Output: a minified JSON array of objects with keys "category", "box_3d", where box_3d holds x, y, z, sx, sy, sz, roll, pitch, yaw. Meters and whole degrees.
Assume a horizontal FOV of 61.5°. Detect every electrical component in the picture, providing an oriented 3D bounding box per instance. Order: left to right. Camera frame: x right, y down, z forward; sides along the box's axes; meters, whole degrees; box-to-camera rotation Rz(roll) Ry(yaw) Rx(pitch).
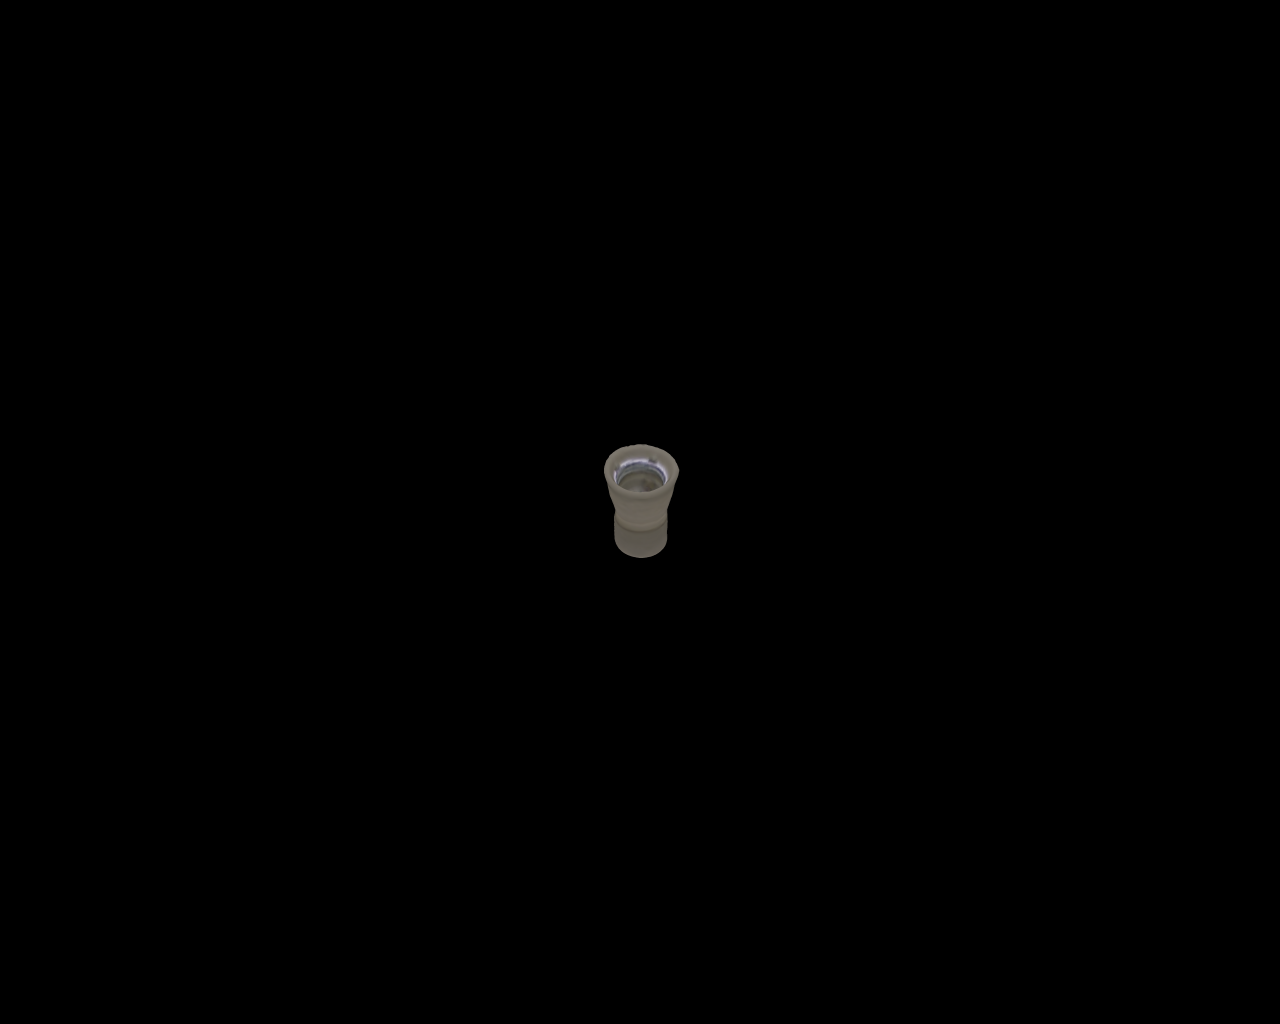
[{"category":"electrical component","box_3d":[0.001,-0.003,0.650,0.044,0.065,0.044,0,43,0]}]
